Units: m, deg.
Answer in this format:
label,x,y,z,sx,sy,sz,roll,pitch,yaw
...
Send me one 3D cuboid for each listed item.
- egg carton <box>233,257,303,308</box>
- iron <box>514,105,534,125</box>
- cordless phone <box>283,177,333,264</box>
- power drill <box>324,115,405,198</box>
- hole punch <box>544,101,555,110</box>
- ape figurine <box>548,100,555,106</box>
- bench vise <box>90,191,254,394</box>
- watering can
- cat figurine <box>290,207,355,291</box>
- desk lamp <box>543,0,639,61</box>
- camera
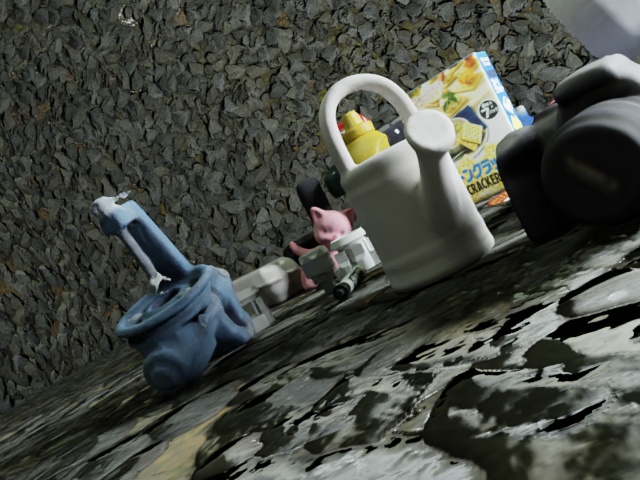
label,x,y,z,sx,sy,sz,roll,pitch,yaw
egg carton,-0.103,0.086,1.012,0.150,0.069,0.107,-27,2,27
iron,0.337,-0.186,1.117,0.257,0.141,0.119,-27,2,28
cordless phone,-0.024,-0.025,1.185,0.148,0.185,0.094,-28,2,-11
power drill,0.135,-0.119,1.141,0.229,0.208,0.076,-27,2,6
hole punch,0.270,-0.107,0.520,0.101,0.091,0.108,-28,2,-27
ape figurine,0.381,-0.174,0.878,0.076,0.092,0.078,-27,2,4
bench vise,-0.179,0.050,0.663,0.121,0.220,0.207,-27,2,-1
watering can,0.072,-0.062,0.509,0.101,0.194,0.172,-29,2,-36
cat figurine,0.008,0.003,0.924,0.127,0.118,0.067,-27,2,25
desk lamp,0.338,-0.211,0.531,0.202,0.213,0.118,-26,2,38
camera,0.178,-0.061,0.385,0.143,0.101,0.137,-26,2,42
